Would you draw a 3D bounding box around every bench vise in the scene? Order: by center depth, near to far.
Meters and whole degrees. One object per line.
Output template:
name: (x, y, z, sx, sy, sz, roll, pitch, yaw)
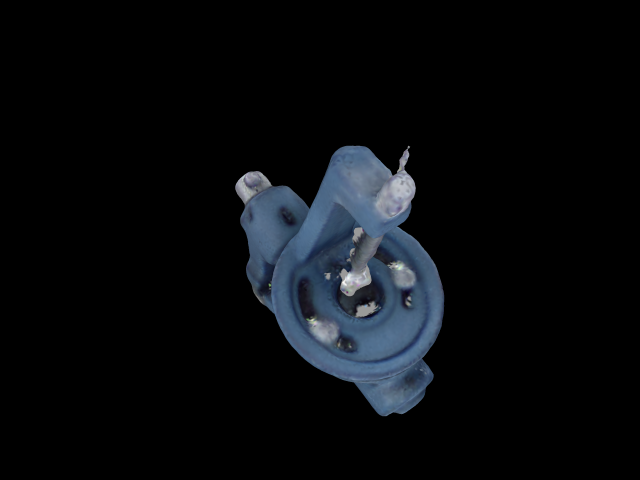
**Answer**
bench vise: (-0.003, 0.009, 0.394, 0.207, 0.220, 0.122, 28, 57, 20)
